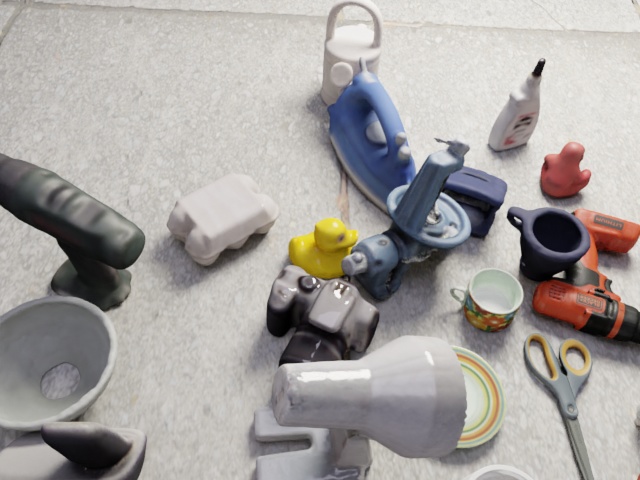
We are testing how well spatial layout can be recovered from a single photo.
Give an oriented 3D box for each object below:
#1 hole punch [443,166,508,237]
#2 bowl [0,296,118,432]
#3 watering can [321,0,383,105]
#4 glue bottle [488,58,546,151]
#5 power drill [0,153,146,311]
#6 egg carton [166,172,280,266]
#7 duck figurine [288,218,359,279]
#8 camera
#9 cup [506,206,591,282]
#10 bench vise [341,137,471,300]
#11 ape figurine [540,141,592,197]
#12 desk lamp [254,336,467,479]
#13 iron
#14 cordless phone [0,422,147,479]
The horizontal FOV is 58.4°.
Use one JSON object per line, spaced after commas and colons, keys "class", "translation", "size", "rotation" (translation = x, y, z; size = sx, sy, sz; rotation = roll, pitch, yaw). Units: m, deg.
{"class": "hole punch", "translation": [0.227, -0.077, 0.873], "size": [0.108, 0.091, 0.101], "rotation": [21, 55, 12]}
{"class": "bowl", "translation": [-0.319, 0.154, 0.683], "size": [0.167, 0.075, 0.167], "rotation": [2, 54, -2]}
{"class": "watering can", "translation": [0.056, -0.317, 0.975], "size": [0.101, 0.194, 0.172], "rotation": [-4, 54, -6]}
{"class": "glue bottle", "translation": [0.332, -0.222, 0.935], "size": [0.078, 0.173, 0.037], "rotation": [-21, 57, -17]}
{"class": "power drill", "translation": [-0.317, -0.004, 0.716], "size": [0.229, 0.208, 0.076], "rotation": [21, 55, 12]}
{"class": "egg carton", "translation": [-0.140, -0.033, 0.833], "size": [0.150, 0.069, 0.107], "rotation": [-33, 62, -24]}
{"class": "duck figurine", "translation": [0.007, 0.003, 0.805], "size": [0.104, 0.086, 0.077], "rotation": [4, 54, 0]}
{"class": "camera", "translation": [-0.012, 0.114, 0.714], "size": [0.143, 0.101, 0.137], "rotation": [23, 56, 13]}
{"class": "cup", "translation": [0.308, 0.009, 0.813], "size": [0.117, 0.095, 0.092], "rotation": [35, 59, 20]}
{"class": "bench vise", "translation": [0.128, -0.021, 0.746], "size": [0.121, 0.220, 0.208], "rotation": [30, 58, 18]}
{"class": "ape figurine", "translation": [0.394, -0.118, 0.912], "size": [0.076, 0.092, 0.077], "rotation": [-32, 61, -23]}
{"class": "desk lamp", "translation": [0.029, 0.184, 0.594], "size": [0.203, 0.213, 0.118], "rotation": [-5, 54, -6]}
{"class": "iron", "translation": [0.100, -0.161, 0.896], "size": [0.119, 0.141, 0.258], "rotation": [-15, 56, -14]}
{"class": "cordless phone", "translation": [-0.263, 0.210, 0.576], "size": [0.147, 0.185, 0.094], "rotation": [-2, 54, -4]}
